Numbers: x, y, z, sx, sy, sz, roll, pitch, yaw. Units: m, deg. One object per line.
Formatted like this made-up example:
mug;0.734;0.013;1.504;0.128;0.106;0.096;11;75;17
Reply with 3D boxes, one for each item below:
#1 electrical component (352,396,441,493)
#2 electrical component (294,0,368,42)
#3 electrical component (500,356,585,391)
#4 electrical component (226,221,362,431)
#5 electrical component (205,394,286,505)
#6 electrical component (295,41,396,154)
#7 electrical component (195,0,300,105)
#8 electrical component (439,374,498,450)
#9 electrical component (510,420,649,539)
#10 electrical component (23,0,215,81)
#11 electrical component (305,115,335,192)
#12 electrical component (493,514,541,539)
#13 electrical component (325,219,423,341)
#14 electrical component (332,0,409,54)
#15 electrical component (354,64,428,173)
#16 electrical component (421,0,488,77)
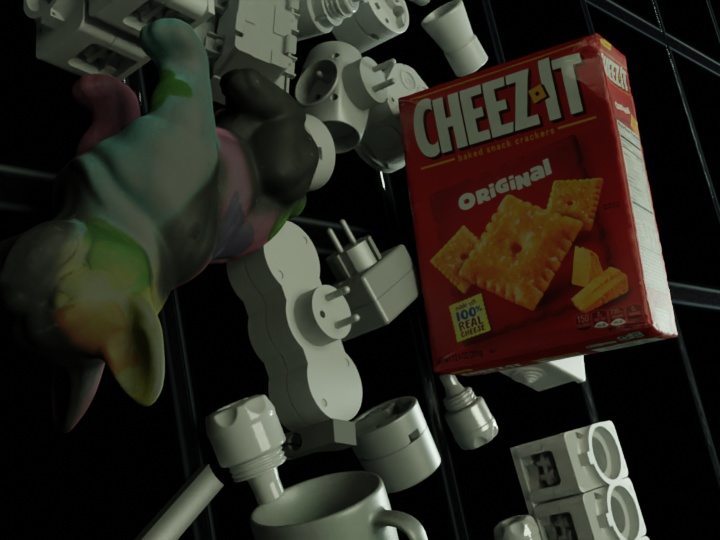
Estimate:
electrical component;0.024;0.121;0.740;0.055;0.055;0.047;-37;104;-53
electrical component;-0.030;-0.203;0.833;0.040;0.078;0.040;23;63;-57
electrical component;0.148;0.051;0.935;0.100;0.048;0.099;28;51;-40
electrical component;-0.031;0.033;0.702;0.052;0.074;0.138;-11;80;-53
electrical component;-0.064;0.109;0.645;0.043;0.043;0.062;-22;90;-54
electrical component;-0.006;-0.138;0.821;0.044;0.079;0.077;35;46;-45
electrical component;-0.078;-0.179;0.760;0.079;0.063;0.121;18;56;-26
electrical component;0.080;0.106;0.833;0.035;0.035;0.061;-29;92;-53
electrical component;0.194;0.208;0.895;0.089;0.062;0.150;-1;72;-51
electrical component;-0.151;-0.222;0.665;0.060;0.105;0.186;19;57;-45
electrical component;-0.053;-0.080;0.753;0.047;0.055;0.055;-16;84;-50
electrical component;0.127;0.222;0.828;0.035;0.035;0.061;-16;86;-53
electrical component;0.000;0.000;0.780;0.076;0.047;0.066;61;37;-7
electrical component;0.006;-0.214;0.903;0.055;0.047;0.055;28;51;-40
electrical component;0.026;-0.124;0.876;0.080;0.051;0.080;27;51;-40
electrical component;0.093;-0.217;1.019;0.065;0.044;0.044;56;37;-21
